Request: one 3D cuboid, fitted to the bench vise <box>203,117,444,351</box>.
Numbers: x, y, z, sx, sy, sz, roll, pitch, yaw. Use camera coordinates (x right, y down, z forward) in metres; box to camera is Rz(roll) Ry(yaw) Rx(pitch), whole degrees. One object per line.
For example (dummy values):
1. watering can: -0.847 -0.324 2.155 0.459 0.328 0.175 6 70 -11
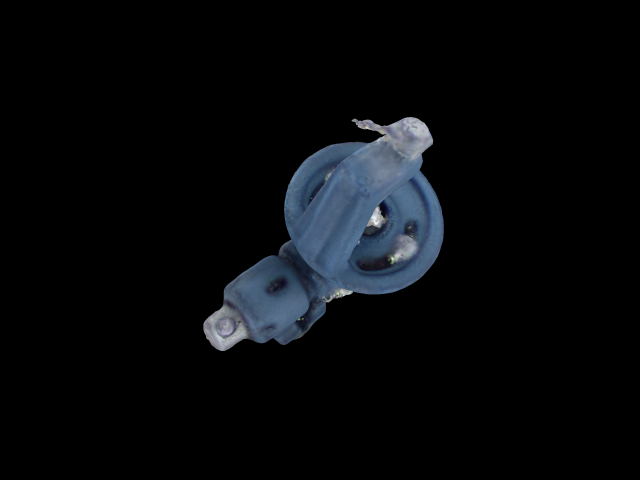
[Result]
1. bench vise: 0.014 0.008 0.399 0.121 0.220 0.207 32 80 7
